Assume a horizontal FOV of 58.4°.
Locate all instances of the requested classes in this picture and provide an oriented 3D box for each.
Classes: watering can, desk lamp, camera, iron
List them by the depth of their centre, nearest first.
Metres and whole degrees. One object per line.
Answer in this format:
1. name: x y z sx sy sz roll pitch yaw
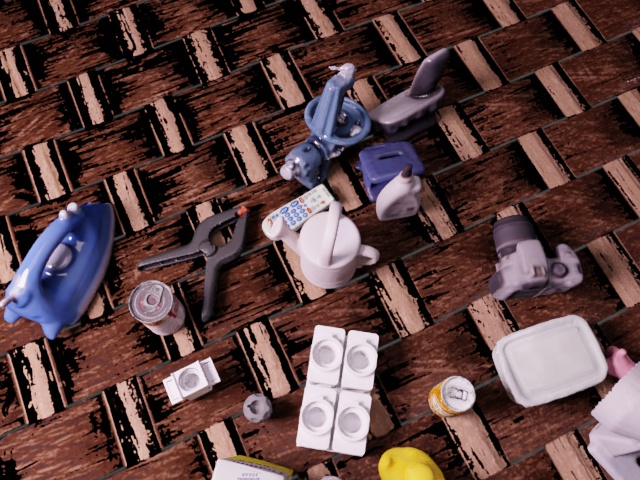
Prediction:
1. desk lamp: 0.476 0.278 0.821 0.118 0.213 0.203 -37 73 -14
2. watering can: 0.008 0.005 0.930 0.173 0.194 0.101 -7 69 -3
3. iron: -0.430 0.023 0.945 0.118 0.141 0.258 19 70 7
4. camera: 0.360 0.023 0.979 0.143 0.101 0.137 -6 69 -3

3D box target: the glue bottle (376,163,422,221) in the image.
1. glue bottle: 0.141 -0.085 0.979 0.078 0.173 0.037 -9 69 -4

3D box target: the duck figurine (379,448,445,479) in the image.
1. duck figurine: 0.141 0.351 0.856 0.104 0.086 0.077 23 70 8

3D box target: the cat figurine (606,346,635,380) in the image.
1. cat figurine: 0.510 0.217 0.896 0.067 0.118 0.127 -43 75 -15

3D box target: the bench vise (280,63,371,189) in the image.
1. bench vise: 0.018 -0.190 0.993 0.121 0.220 0.207 21 70 8

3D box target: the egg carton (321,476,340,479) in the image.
1. egg carton: 0.044 0.425 0.834 0.150 0.069 0.107 30 71 10

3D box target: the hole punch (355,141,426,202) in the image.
1. hole punch: 0.126 -0.135 1.042 0.108 0.091 0.101 -13 69 -5

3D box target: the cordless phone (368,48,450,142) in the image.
1. cordless phone: 0.164 -0.270 1.044 0.148 0.185 0.094 -35 73 -13
